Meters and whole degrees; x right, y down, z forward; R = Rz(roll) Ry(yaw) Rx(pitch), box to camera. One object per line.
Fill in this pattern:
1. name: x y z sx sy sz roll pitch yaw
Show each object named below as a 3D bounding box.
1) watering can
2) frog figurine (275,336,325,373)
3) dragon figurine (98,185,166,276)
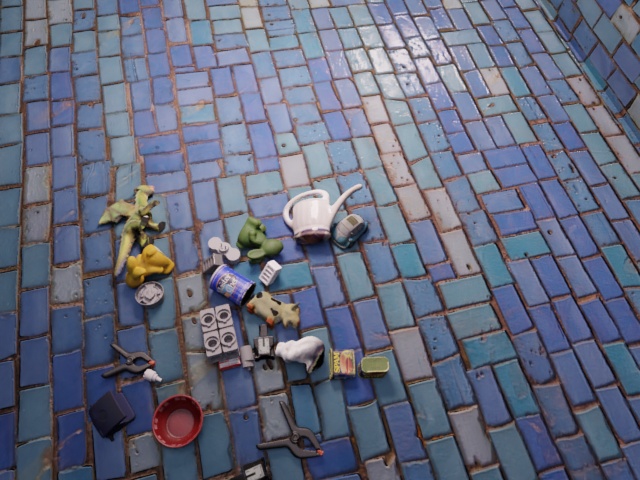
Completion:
1. watering can: 0.006 -0.101 2.014 0.346 0.102 0.228 -11 65 23
2. frog figurine: -0.067 0.378 1.780 0.160 0.120 0.139 26 30 20
3. dragon figurine: -0.755 -0.061 2.009 0.243 0.119 0.418 14 58 24
